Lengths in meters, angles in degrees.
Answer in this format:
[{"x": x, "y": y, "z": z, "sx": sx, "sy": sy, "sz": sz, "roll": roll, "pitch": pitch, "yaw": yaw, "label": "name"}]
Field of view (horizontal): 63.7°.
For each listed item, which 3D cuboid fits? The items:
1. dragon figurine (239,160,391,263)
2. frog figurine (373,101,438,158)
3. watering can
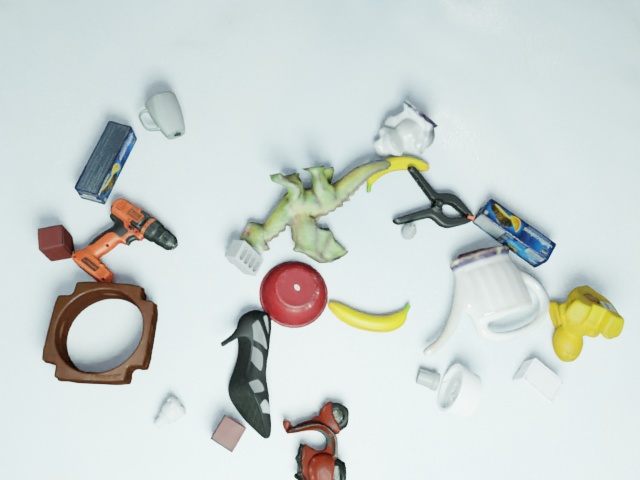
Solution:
[{"x": 0.004, "y": -0.064, "z": 1.263, "sx": 0.411, "sy": 0.121, "sz": 0.244, "roll": -9, "pitch": 85, "yaw": -10, "label": "dragon figurine"}, {"x": 0.226, "y": -0.277, "z": 1.389, "sx": 0.137, "sy": 0.123, "sz": 0.158, "roll": 42, "pitch": 103, "yaw": 2, "label": "frog figurine"}, {"x": 0.371, "y": 0.135, "z": 1.206, "sx": 0.349, "sy": 0.102, "sz": 0.228, "roll": -13, "pitch": 68, "yaw": -14, "label": "watering can"}]
